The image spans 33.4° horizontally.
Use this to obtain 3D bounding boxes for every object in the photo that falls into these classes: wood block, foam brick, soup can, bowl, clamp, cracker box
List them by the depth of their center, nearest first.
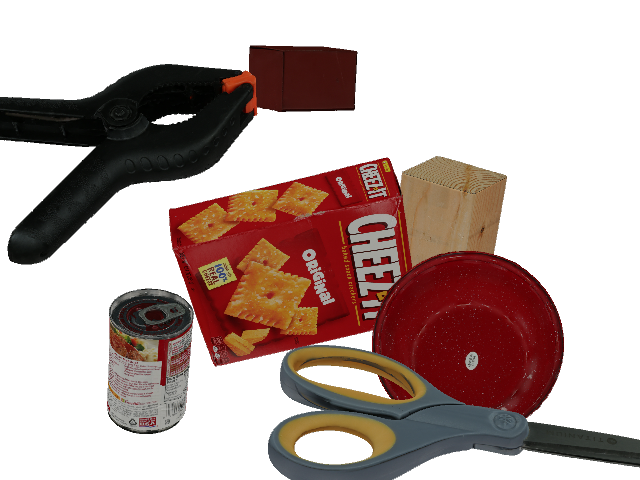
[{"bbox_3d":[-0.120,-0.063,0.597,0.171,0.120,0.039,-28,-26,-26],"label":"clamp"},{"bbox_3d":[0.122,0.092,0.878,0.162,0.162,0.055,0,7,6],"label":"bowl"},{"bbox_3d":[-0.142,0.101,0.884,0.068,0.102,0.068,6,30,-4],"label":"soup can"},{"bbox_3d":[-0.015,-0.136,0.899,0.078,0.051,0.053,-6,16,-35],"label":"foam brick"},{"bbox_3d":[-0.021,0.026,1.021,0.213,0.164,0.072,-13,41,-1],"label":"cracker box"},{"bbox_3d":[0.136,0.023,1.192,0.090,0.206,0.090,19,25,28],"label":"wood block"}]

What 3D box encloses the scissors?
[{"bbox_3d":[0.065,0.091,0.457,0.202,0.016,0.096,16,34,23],"label":"scissors"}]
